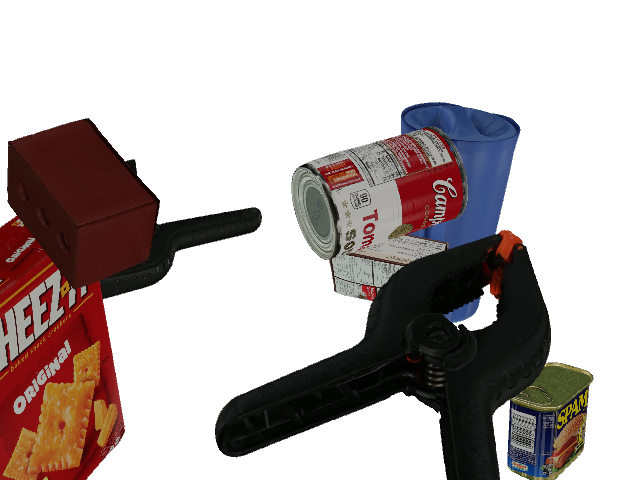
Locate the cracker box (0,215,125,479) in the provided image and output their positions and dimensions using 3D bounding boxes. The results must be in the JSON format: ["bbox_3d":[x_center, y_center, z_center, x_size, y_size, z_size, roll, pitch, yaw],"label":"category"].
[{"bbox_3d":[-0.229,0.109,0.819,0.072,0.214,0.164,10,32,21],"label":"cracker box"}]

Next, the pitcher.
[{"bbox_3d":[0.141,-0.027,1.229,0.149,0.243,0.145,-4,26,-20],"label":"pitcher"}]

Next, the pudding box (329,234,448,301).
[{"bbox_3d":[0.066,0.027,1.030,0.113,0.039,0.090,10,-30,12],"label":"pudding box"}]

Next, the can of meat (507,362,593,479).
[{"bbox_3d":[0.226,0.180,1.060,0.058,0.084,0.101,13,22,35],"label":"can of meat"}]

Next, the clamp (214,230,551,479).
[{"bbox_3d":[0.053,0.059,0.442,0.120,0.039,0.171,34,53,23],"label":"clamp"}]

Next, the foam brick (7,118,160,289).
[{"bbox_3d":[-0.136,-0.021,0.606,0.051,0.053,0.078,-24,57,-34],"label":"foam brick"}]

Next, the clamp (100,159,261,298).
[{"bbox_3d":[-0.179,-0.009,1.034,0.165,0.036,0.209,25,39,22],"label":"clamp"}]

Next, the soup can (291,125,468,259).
[{"bbox_3d":[0.040,-0.033,0.727,0.102,0.068,0.069,-18,7,-21],"label":"soup can"}]
